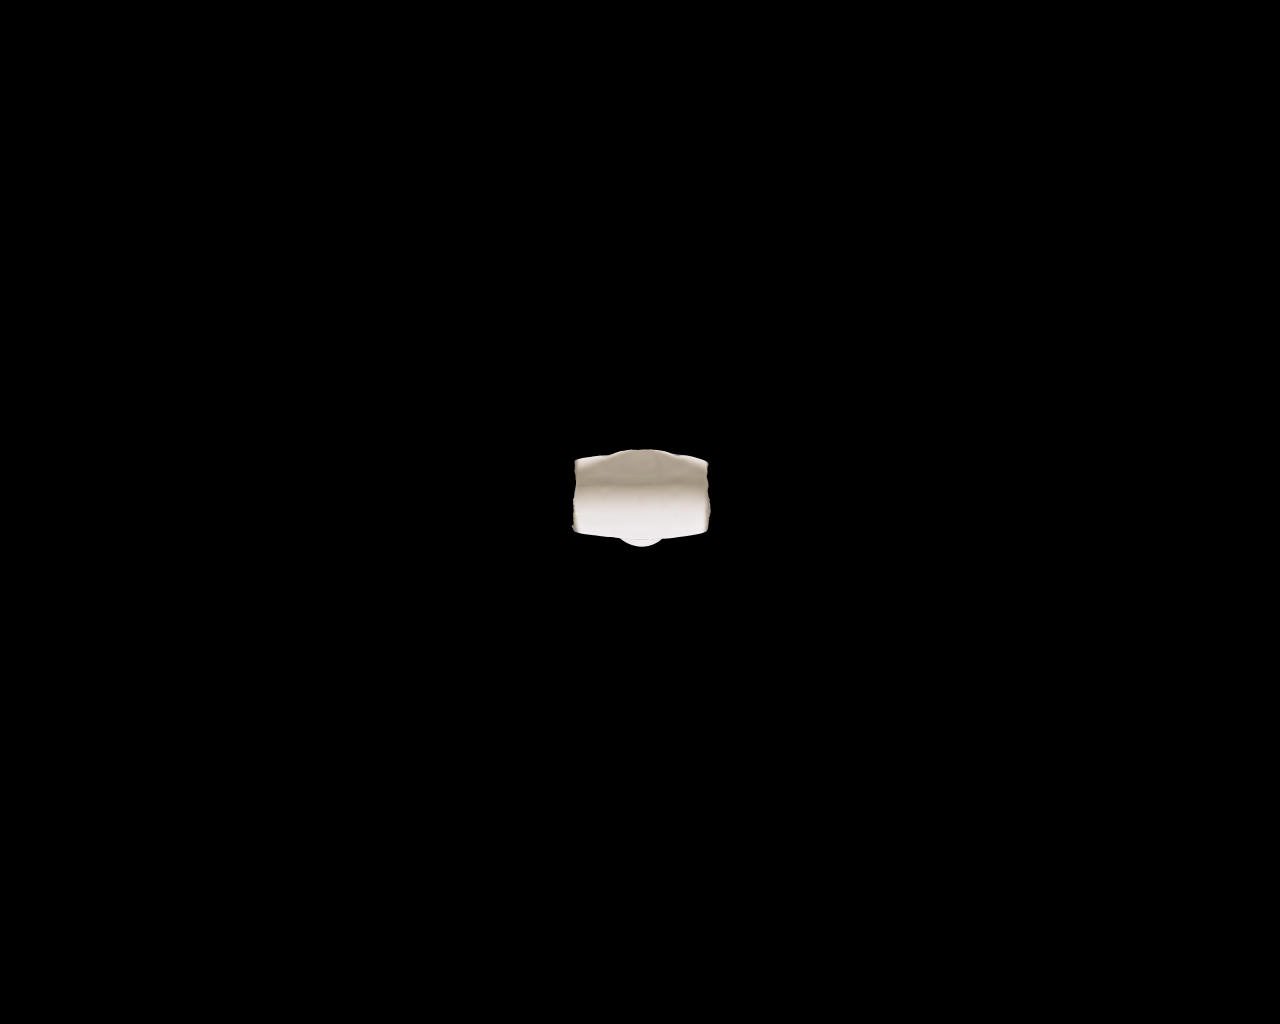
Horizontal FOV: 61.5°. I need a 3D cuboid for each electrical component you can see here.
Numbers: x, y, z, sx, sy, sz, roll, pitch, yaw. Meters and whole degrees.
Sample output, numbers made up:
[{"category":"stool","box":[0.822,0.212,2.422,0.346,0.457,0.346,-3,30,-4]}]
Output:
[{"category":"electrical component","box":[0.001,-0.003,0.650,0.077,0.044,0.079,0,-23,0]}]
